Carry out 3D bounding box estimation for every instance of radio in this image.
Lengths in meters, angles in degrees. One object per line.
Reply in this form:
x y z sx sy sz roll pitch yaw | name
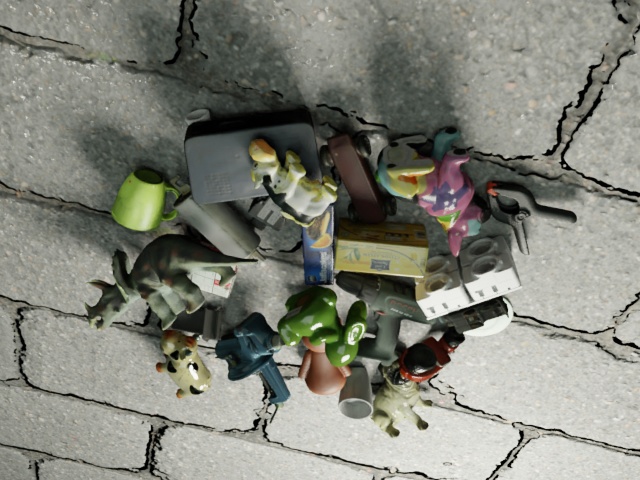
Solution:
-0.116 -0.145 0.931 0.230 0.073 0.130 -9 124 -4 | radio

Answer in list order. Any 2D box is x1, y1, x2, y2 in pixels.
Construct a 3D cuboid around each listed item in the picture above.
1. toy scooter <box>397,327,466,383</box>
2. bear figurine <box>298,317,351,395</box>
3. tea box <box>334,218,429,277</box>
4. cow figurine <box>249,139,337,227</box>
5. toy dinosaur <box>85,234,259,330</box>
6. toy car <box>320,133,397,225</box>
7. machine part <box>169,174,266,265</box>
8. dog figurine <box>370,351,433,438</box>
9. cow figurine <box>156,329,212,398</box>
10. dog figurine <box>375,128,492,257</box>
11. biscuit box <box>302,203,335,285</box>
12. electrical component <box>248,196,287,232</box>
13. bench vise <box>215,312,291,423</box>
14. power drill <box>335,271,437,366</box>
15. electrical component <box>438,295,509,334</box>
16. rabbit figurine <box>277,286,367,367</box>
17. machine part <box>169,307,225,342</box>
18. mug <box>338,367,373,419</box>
0.229 0.262 1.168 0.075 0.184 0.135 54 140 22 | toy scooter
0.001 0.243 1.211 0.120 0.132 0.195 -9 104 3 | bear figurine
0.115 0.013 1.022 0.170 0.098 0.068 5 117 5 | tea box
-0.060 -0.093 0.888 0.167 0.068 0.098 32 115 -21 | cow figurine
-0.306 0.058 1.076 0.405 0.131 0.192 -33 102 27 | toy dinosaur
0.071 -0.110 0.971 0.089 0.053 0.201 -10 128 27 | toy car
-0.199 -0.034 1.046 0.079 0.079 0.243 -32 116 26 | machine part
0.164 0.354 1.278 0.172 0.121 0.190 -23 106 18 | dog figurine
-0.323 0.294 1.293 0.127 0.085 0.194 -11 121 22 | cow figurine
0.202 -0.071 0.947 0.192 0.108 0.218 -13 126 3 | dog figurine
-0.002 -0.003 1.024 0.063 0.059 0.202 0 130 2 | biscuit box
-0.099 -0.056 1.036 0.075 0.048 0.119 35 121 -16 | electrical component
-0.129 0.283 1.225 0.224 0.129 0.240 -21 103 29 | bench vise
0.122 0.166 1.154 0.232 0.086 0.207 12 118 -5 | power drill
0.297 0.120 1.069 0.134 0.115 0.058 -23 118 20 | electrical component
0.024 0.174 1.082 0.159 0.121 0.170 -32 109 18 | rabbit figurine
-0.287 0.189 1.228 0.139 0.039 0.084 7 94 11 | machine part
0.090 0.363 1.274 0.081 0.107 0.109 -7 129 15 | mug
